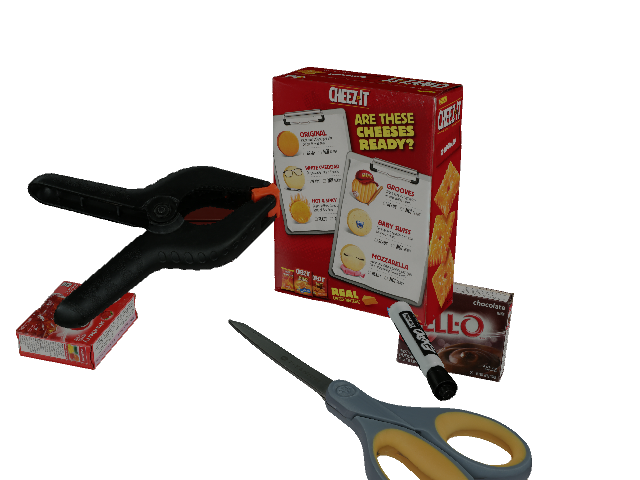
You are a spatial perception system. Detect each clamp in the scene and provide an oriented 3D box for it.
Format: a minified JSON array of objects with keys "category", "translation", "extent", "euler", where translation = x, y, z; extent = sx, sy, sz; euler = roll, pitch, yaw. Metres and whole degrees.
[{"category":"clamp","translation":[-0.116,-0.017,0.728],"extent":[0.171,0.120,0.039],"euler":[-20,-25,-18]}]

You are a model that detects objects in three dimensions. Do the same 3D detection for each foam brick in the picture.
[{"category":"foam brick","translation":[-0.132,-0.010,1.145],"extent":[0.078,0.051,0.053],"euler":[0,26,-9]}]

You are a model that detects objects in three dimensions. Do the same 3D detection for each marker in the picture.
[{"category":"marker","translation":[0.080,0.086,0.838],"extent":[0.020,0.020,0.121],"euler":[0,28,-15]}]

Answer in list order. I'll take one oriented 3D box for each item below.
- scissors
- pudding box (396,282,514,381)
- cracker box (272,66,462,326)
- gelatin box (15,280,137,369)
[{"category":"scissors","translation":[0.033,0.086,0.575],"extent":[0.096,0.016,0.202],"euler":[-8,30,-27]},{"category":"pudding box","translation":[0.140,0.090,1.113],"extent":[0.113,0.090,0.039],"euler":[9,21,14]},{"category":"cracker box","translation":[0.042,-0.044,0.984],"extent":[0.164,0.214,0.072],"euler":[12,23,27]},{"category":"gelatin box","translation":[-0.213,0.073,0.942],"extent":[0.073,0.030,0.089],"euler":[9,31,15]}]
